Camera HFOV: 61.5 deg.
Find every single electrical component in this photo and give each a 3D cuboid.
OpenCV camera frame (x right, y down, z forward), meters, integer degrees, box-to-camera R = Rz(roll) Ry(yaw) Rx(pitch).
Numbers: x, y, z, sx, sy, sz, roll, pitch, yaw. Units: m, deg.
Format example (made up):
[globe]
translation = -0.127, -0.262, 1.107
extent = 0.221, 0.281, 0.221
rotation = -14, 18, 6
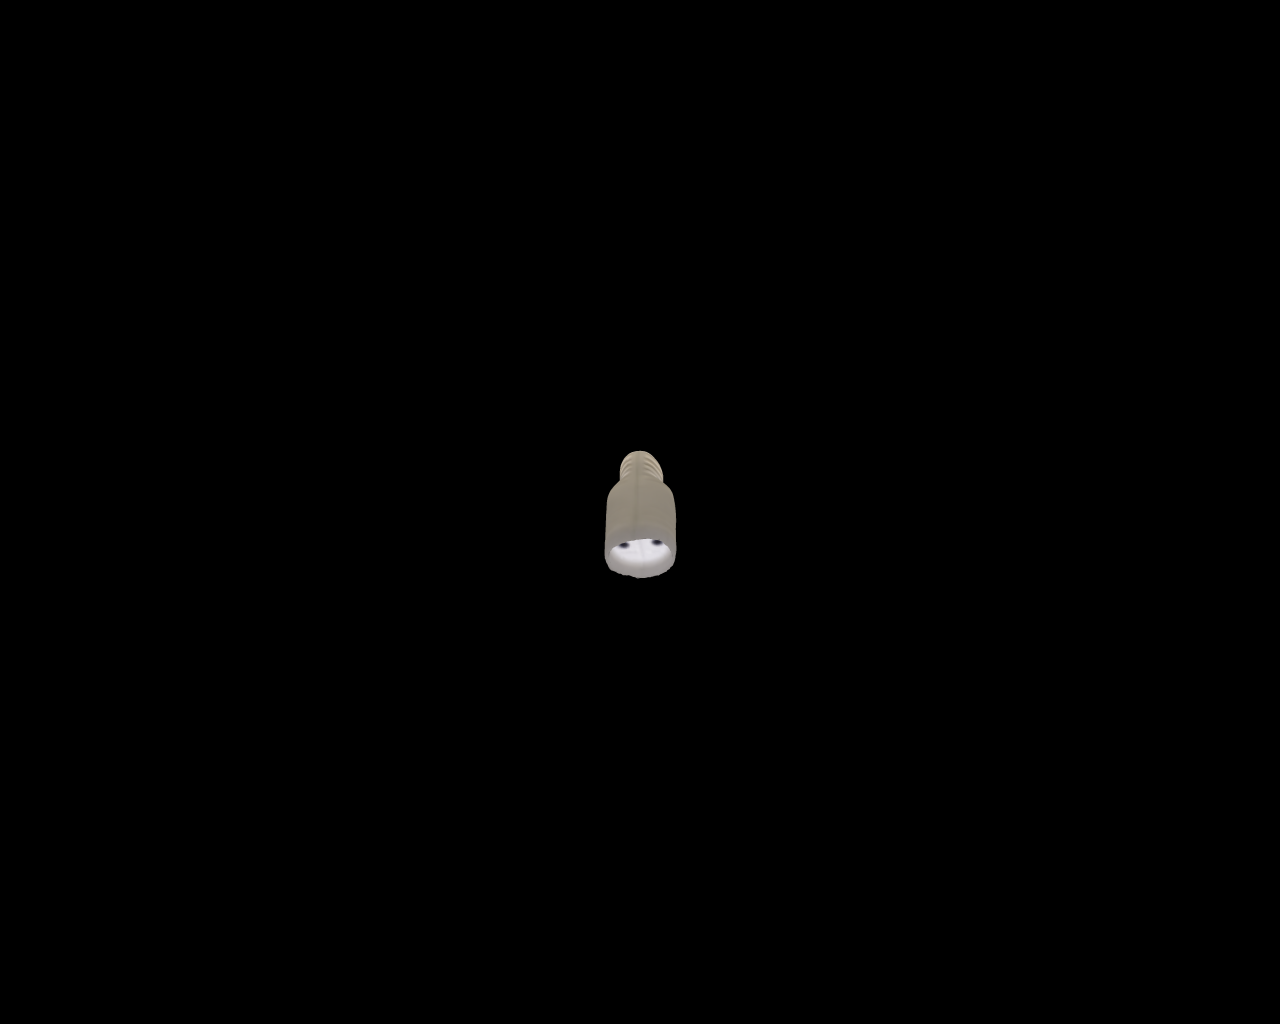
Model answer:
[electrical component]
translation = 0.001, -0.003, 0.650
extent = 0.043, 0.081, 0.043
rotation = 0, -39, 0
